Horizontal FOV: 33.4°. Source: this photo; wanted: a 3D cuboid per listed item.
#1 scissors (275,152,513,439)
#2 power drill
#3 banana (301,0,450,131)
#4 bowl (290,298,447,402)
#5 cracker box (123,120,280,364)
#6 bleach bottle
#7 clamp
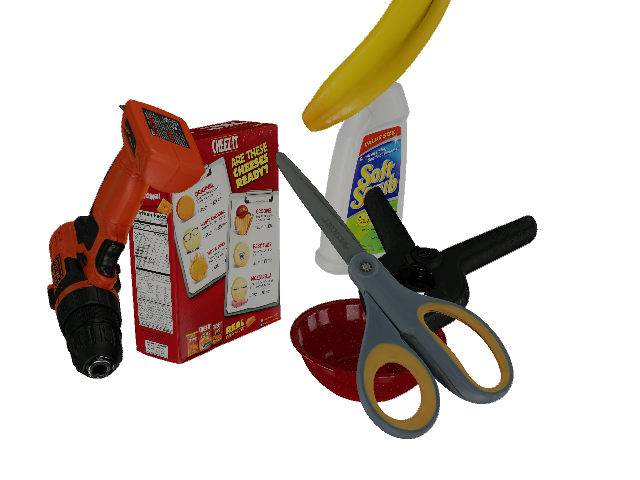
[{"bbox_3d":[0.019,0.035,0.622,0.202,0.096,0.016,38,-22,16],"label":"scissors"},{"bbox_3d":[-0.163,-0.005,0.862,0.057,0.188,0.184,19,26,-33],"label":"power drill"},{"bbox_3d":[0.052,-0.154,0.756,0.070,0.197,0.037,-4,-40,45],"label":"banana"},{"bbox_3d":[0.048,0.120,1.107,0.162,0.055,0.162,2,25,-1],"label":"bowl"},{"bbox_3d":[-0.115,-0.004,1.072,0.072,0.214,0.163,9,18,35],"label":"cracker box"},{"bbox_3d":[0.051,-0.088,1.261,0.102,0.251,0.068,-4,19,-20],"label":"bleach bottle"},{"bbox_3d":[0.082,0.020,0.938,0.165,0.036,0.209,16,40,23],"label":"clamp"}]
